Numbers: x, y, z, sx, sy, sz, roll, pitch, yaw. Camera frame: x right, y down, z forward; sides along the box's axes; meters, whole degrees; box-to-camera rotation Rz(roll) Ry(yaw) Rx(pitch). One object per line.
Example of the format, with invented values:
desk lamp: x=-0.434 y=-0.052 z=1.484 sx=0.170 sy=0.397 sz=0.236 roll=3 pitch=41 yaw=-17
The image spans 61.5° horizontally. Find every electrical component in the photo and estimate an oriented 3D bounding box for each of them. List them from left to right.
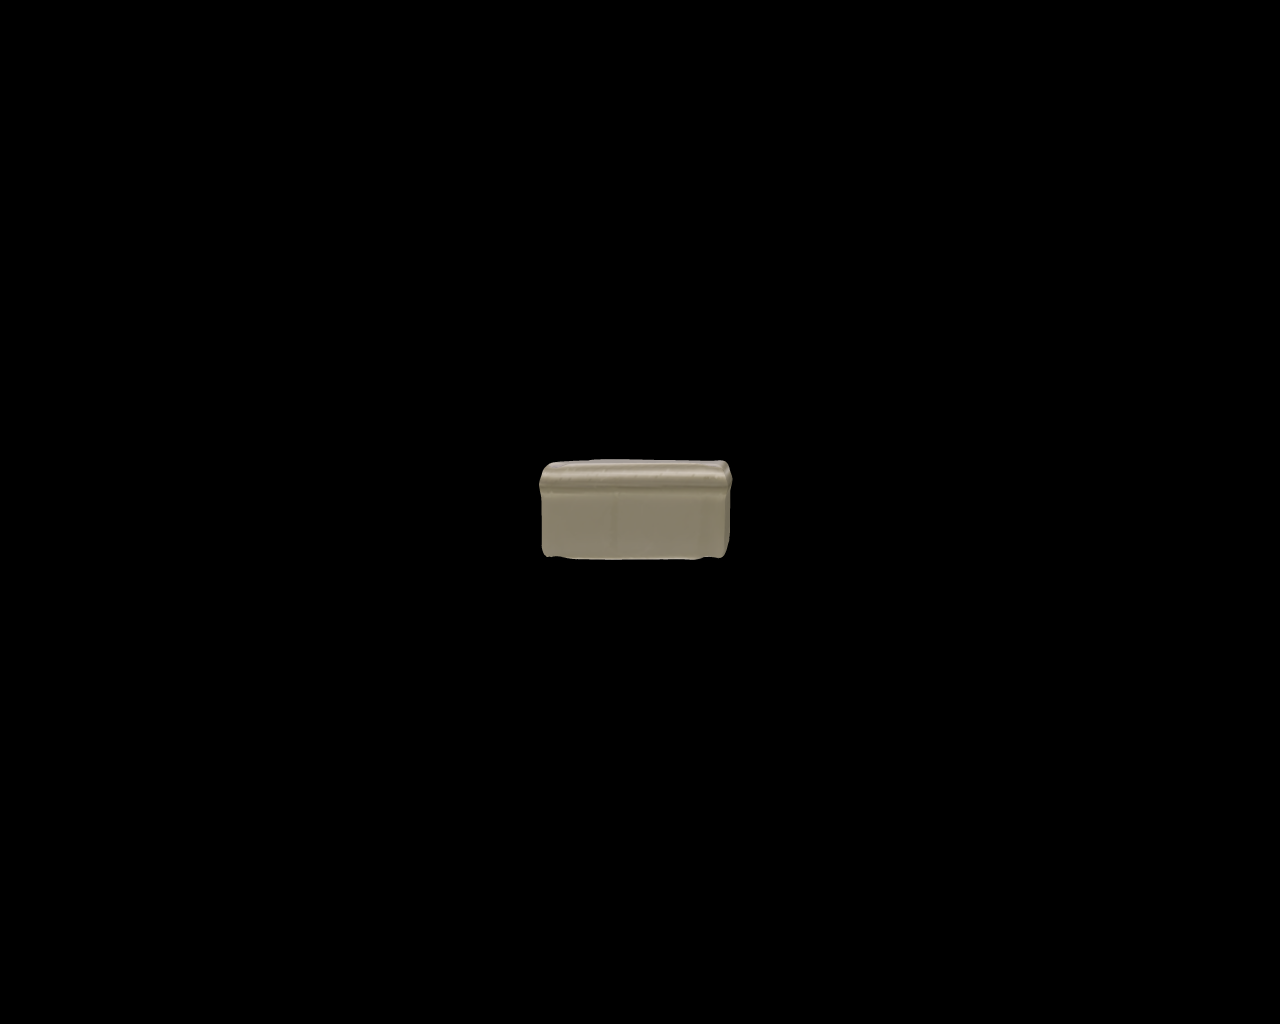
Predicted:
electrical component: x=0.001 y=-0.003 z=0.650 sx=0.109 sy=0.056 sz=0.109 roll=0 pitch=4 yaw=7
